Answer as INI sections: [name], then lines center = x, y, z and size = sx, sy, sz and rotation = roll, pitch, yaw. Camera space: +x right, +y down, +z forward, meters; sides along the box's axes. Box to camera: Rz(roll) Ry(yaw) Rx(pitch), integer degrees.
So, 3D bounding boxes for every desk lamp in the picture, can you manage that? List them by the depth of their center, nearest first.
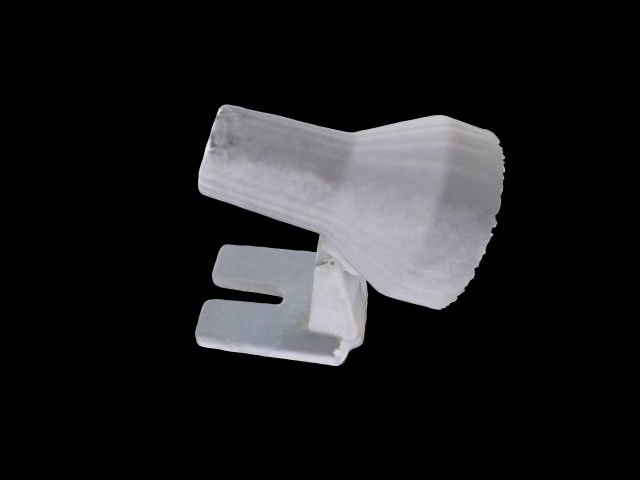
[desk lamp]
center = 0.004, 0.001, 0.400
size = 0.203, 0.214, 0.118
rotation = 5, 53, 4
